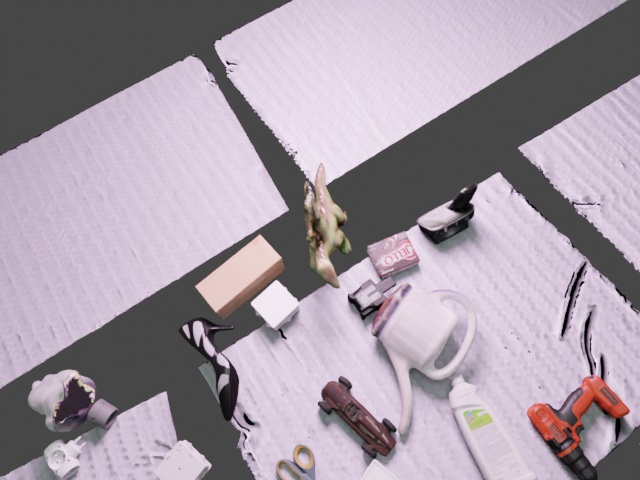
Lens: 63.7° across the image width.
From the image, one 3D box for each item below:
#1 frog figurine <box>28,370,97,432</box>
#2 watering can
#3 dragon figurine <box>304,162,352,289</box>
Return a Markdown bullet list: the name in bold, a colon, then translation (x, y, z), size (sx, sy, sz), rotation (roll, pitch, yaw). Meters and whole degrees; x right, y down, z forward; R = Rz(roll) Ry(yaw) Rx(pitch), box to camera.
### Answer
- **frog figurine**: translation (-0.612, 0.379, 1.216), size (0.158, 0.122, 0.139), rotation (-17, 69, 35)
- **watering can**: translation (0.216, 0.251, 1.211), size (0.226, 0.102, 0.350), rotation (34, 80, 18)
- **dragon figurine**: translation (0.004, -0.065, 1.300), size (0.122, 0.239, 0.418), rotation (-11, 67, 4)
